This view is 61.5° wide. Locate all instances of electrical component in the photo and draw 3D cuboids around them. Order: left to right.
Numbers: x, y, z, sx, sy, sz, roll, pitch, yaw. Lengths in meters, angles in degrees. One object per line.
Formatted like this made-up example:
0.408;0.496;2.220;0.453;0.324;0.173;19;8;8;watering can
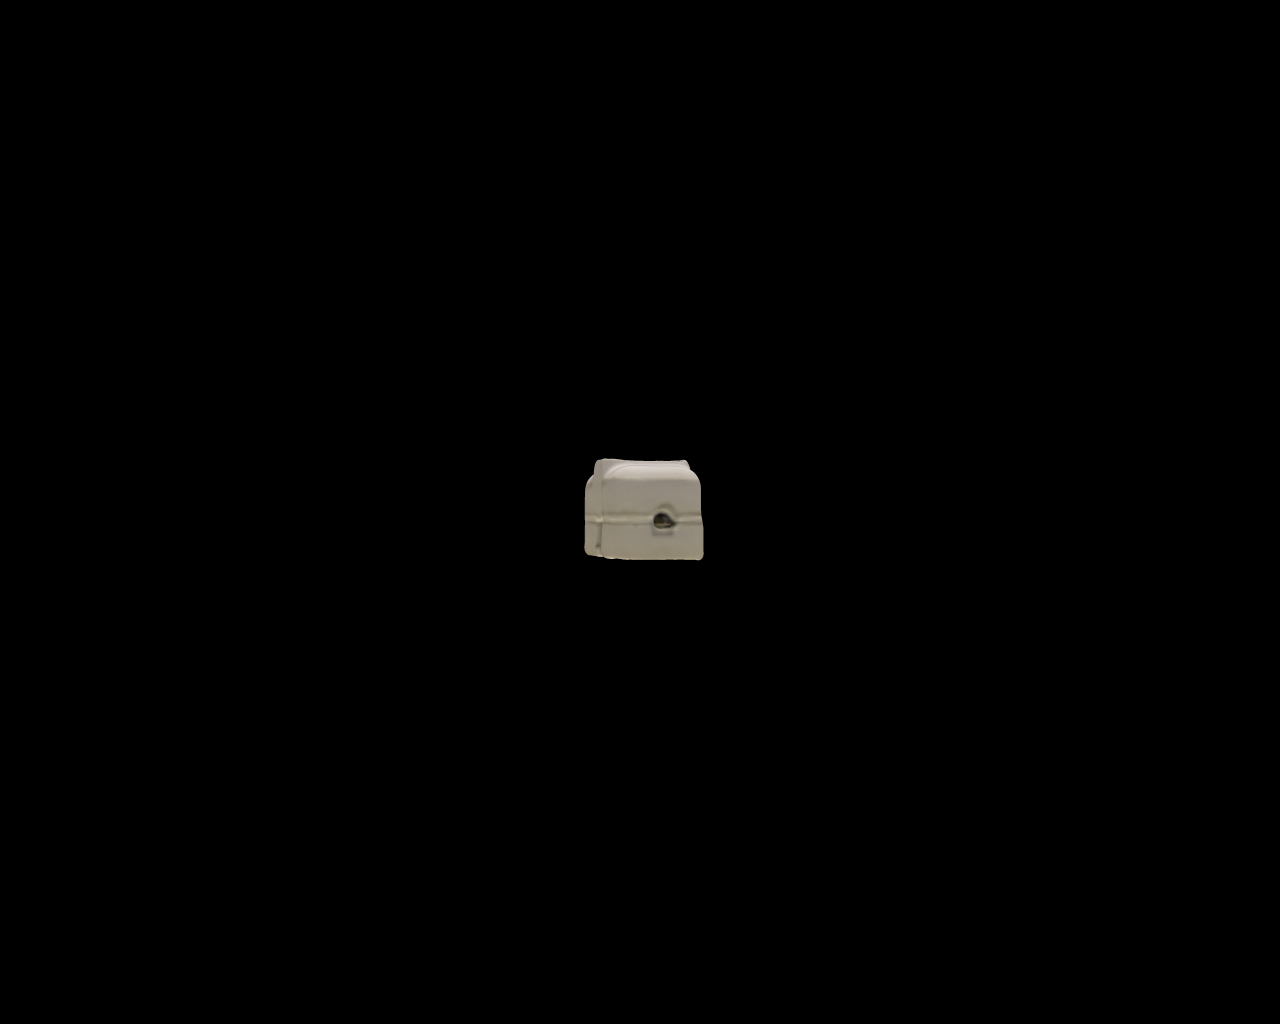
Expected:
0.001;-0.003;0.650;0.054;0.059;0.095;0;0;-15;electrical component
